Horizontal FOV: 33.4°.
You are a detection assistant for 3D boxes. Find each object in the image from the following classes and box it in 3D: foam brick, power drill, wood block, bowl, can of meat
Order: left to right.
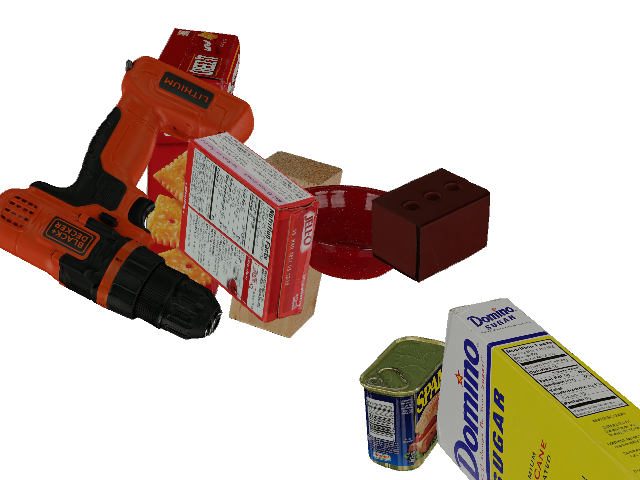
[{"bbox_3d":[-0.124,-0.035,0.787,0.184,0.187,0.057,27,-27,6],"label":"power drill"},{"bbox_3d":[-0.045,0.003,1.350,0.090,0.206,0.090,17,22,14],"label":"wood block"},{"bbox_3d":[0.031,-0.004,1.117,0.162,0.055,0.162,5,25,-2],"label":"bowl"},{"bbox_3d":[0.080,0.148,0.974,0.058,0.084,0.101,8,25,27],"label":"can of meat"},{"bbox_3d":[0.084,-0.013,0.811,0.078,0.051,0.053,-25,39,-33],"label":"foam brick"}]

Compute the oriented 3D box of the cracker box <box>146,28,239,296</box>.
[{"bbox_3d":[-0.118,-0.073,0.996,0.072,0.214,0.164,5,24,-3],"label":"cracker box"}]

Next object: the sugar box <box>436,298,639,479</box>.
[{"bbox_3d":[0.120,0.110,0.538,0.048,0.093,0.176,-10,28,-25],"label":"sugar box"}]

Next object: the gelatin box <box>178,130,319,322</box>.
[{"bbox_3d":[-0.041,-0.008,0.588,0.030,0.073,0.089,-17,40,-37],"label":"gelatin box"}]
